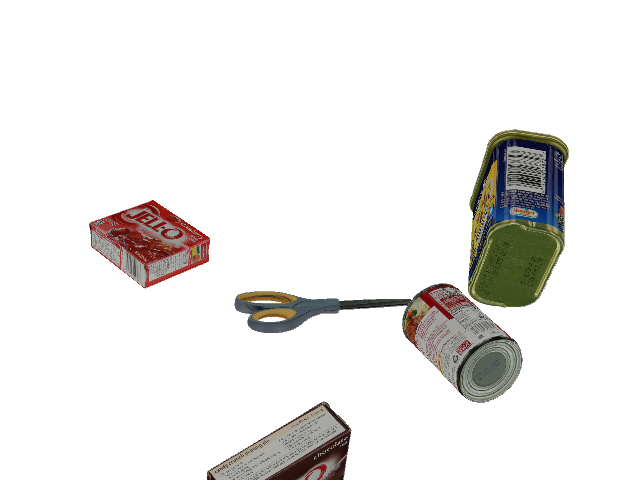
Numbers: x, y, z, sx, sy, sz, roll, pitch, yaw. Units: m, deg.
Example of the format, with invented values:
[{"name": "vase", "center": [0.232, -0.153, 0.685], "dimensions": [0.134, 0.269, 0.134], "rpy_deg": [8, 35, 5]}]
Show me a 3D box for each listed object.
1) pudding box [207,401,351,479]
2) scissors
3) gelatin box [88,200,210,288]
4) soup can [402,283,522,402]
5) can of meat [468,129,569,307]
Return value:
[{"name": "pudding box", "center": [-0.032, 0.184, 0.817], "dimensions": [0.113, 0.090, 0.039], "rpy_deg": [-29, 56, -28]}, {"name": "scissors", "center": [0.003, 0.080, 1.186], "dimensions": [0.202, 0.016, 0.096], "rpy_deg": [3, 22, 2]}, {"name": "gelatin box", "center": [-0.156, 0.001, 0.973], "dimensions": [0.073, 0.030, 0.089], "rpy_deg": [-23, 42, -38]}, {"name": "soup can", "center": [0.128, 0.092, 0.969], "dimensions": [0.068, 0.068, 0.102], "rpy_deg": [0, 25, -27]}, {"name": "can of meat", "center": [0.138, -0.013, 0.755], "dimensions": [0.057, 0.084, 0.102], "rpy_deg": [10, -37, 1]}]
